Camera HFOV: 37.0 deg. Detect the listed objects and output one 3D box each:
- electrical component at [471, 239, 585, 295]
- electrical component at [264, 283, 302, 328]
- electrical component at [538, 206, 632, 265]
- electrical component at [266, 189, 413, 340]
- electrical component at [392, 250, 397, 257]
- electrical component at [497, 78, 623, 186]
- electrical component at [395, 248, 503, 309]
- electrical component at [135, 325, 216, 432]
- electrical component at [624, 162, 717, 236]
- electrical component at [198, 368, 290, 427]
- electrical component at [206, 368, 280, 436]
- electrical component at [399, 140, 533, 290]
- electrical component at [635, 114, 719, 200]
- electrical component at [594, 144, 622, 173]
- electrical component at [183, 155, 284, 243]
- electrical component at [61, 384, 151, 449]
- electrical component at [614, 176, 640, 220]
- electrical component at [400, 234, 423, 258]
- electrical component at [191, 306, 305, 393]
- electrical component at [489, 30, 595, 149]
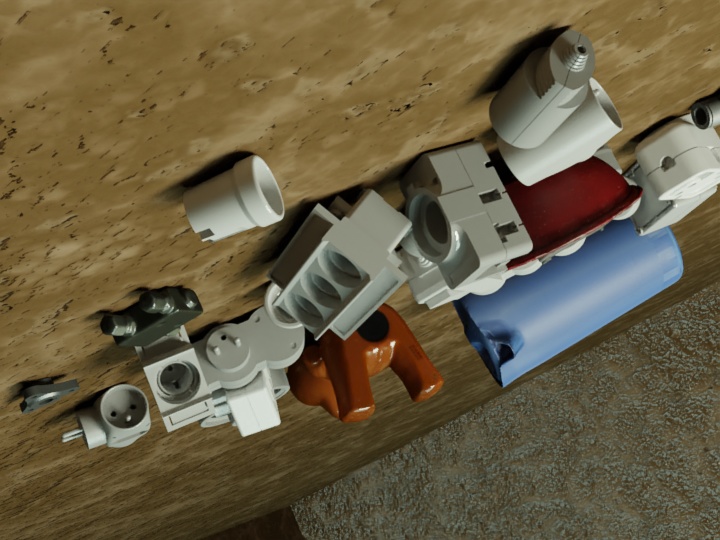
[{"bbox_3d":[0.152,-0.025,1.039,0.138,0.052,0.074,-27,167,9],"label":"electrical component"},{"bbox_3d":[-0.053,0.028,0.907,0.044,0.044,0.065,-26,171,5],"label":"electrical component"},{"bbox_3d":[0.195,-0.059,0.980,0.096,0.061,0.061,-28,169,-24],"label":"electrical component"},{"bbox_3d":[-0.013,-0.004,0.784,0.063,0.079,0.121,-52,-178,-31],"label":"electrical component"},{"bbox_3d":[0.000,0.000,0.891,0.044,0.044,0.065,-11,156,-46],"label":"electrical component"},{"bbox_3d":[0.149,-0.097,0.772,0.077,0.044,0.079,-32,165,26],"label":"electrical component"},{"bbox_3d":[0.081,-0.004,0.973,0.062,0.061,0.096,-33,165,29],"label":"electrical component"},{"bbox_3d":[-0.151,0.083,0.870,0.042,0.081,0.064,-21,-165,-13],"label":"electrical component"},{"bbox_3d":[0.304,-0.081,1.077,0.061,0.061,0.096,-20,166,-18],"label":"electrical component"},{"bbox_3d":[-0.124,0.124,1.100,0.108,0.060,0.108,-23,167,-6],"label":"electrical component"},{"bbox_3d":[-0.121,0.114,1.003,0.076,0.083,0.047,-19,123,-2],"label":"electrical component"},{"bbox_3d":[0.070,-0.038,0.761,0.056,0.089,0.050,-18,165,-29],"label":"electrical component"},{"bbox_3d":[0.295,-0.103,0.981,0.054,0.059,0.095,-34,164,34],"label":"electrical component"},{"bbox_3d":[0.204,-0.075,0.918,0.043,0.062,0.043,-24,167,-6],"label":"electrical component"},{"bbox_3d":[-0.072,-0.039,0.615,0.046,0.040,0.040,-22,168,13],"label":"electrical component"},{"bbox_3d":[-0.240,0.143,1.003,0.079,0.043,0.077,-19,166,-22],"label":"electrical component"},{"bbox_3d":[0.245,-0.071,1.044,0.045,0.045,0.055,-32,166,26],"label":"electrical component"},{"bbox_3d":[0.055,-0.037,0.849,0.040,0.040,0.046,-18,160,-26],"label":"electrical component"},{"bbox_3d":[-0.114,0.072,0.934,0.138,0.052,0.073,-23,167,-9],"label":"electrical component"},{"bbox_3d":[0.115,-0.112,0.657,0.043,0.043,0.081,-18,165,-26],"label":"electrical component"}]
